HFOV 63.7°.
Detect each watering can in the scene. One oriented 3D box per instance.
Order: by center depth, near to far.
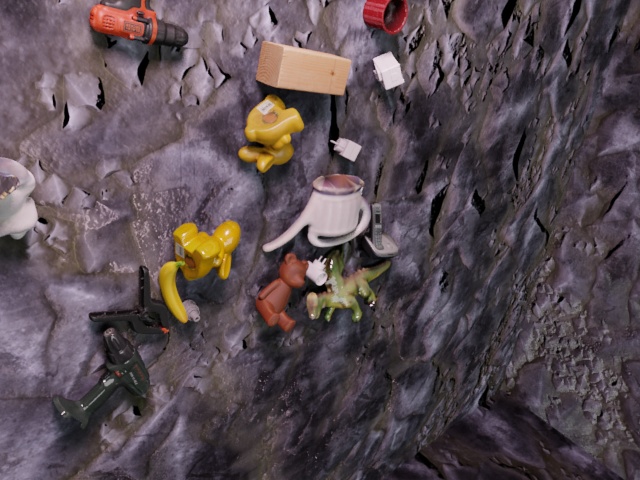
[{"bbox_3d":[0.004,-0.074,1.464,0.349,0.105,0.220,-10,121,-29],"label":"watering can"}]

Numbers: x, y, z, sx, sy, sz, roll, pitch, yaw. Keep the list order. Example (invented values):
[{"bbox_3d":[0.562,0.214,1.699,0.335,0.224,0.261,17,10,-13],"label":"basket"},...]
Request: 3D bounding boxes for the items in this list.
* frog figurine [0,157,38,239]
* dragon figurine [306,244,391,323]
[{"bbox_3d":[-0.571,-0.073,0.927,0.139,0.123,0.158,-56,176,-13],"label":"frog figurine"},{"bbox_3d":[0.091,0.124,1.678,0.417,0.123,0.237,-47,133,-32],"label":"dragon figurine"}]
